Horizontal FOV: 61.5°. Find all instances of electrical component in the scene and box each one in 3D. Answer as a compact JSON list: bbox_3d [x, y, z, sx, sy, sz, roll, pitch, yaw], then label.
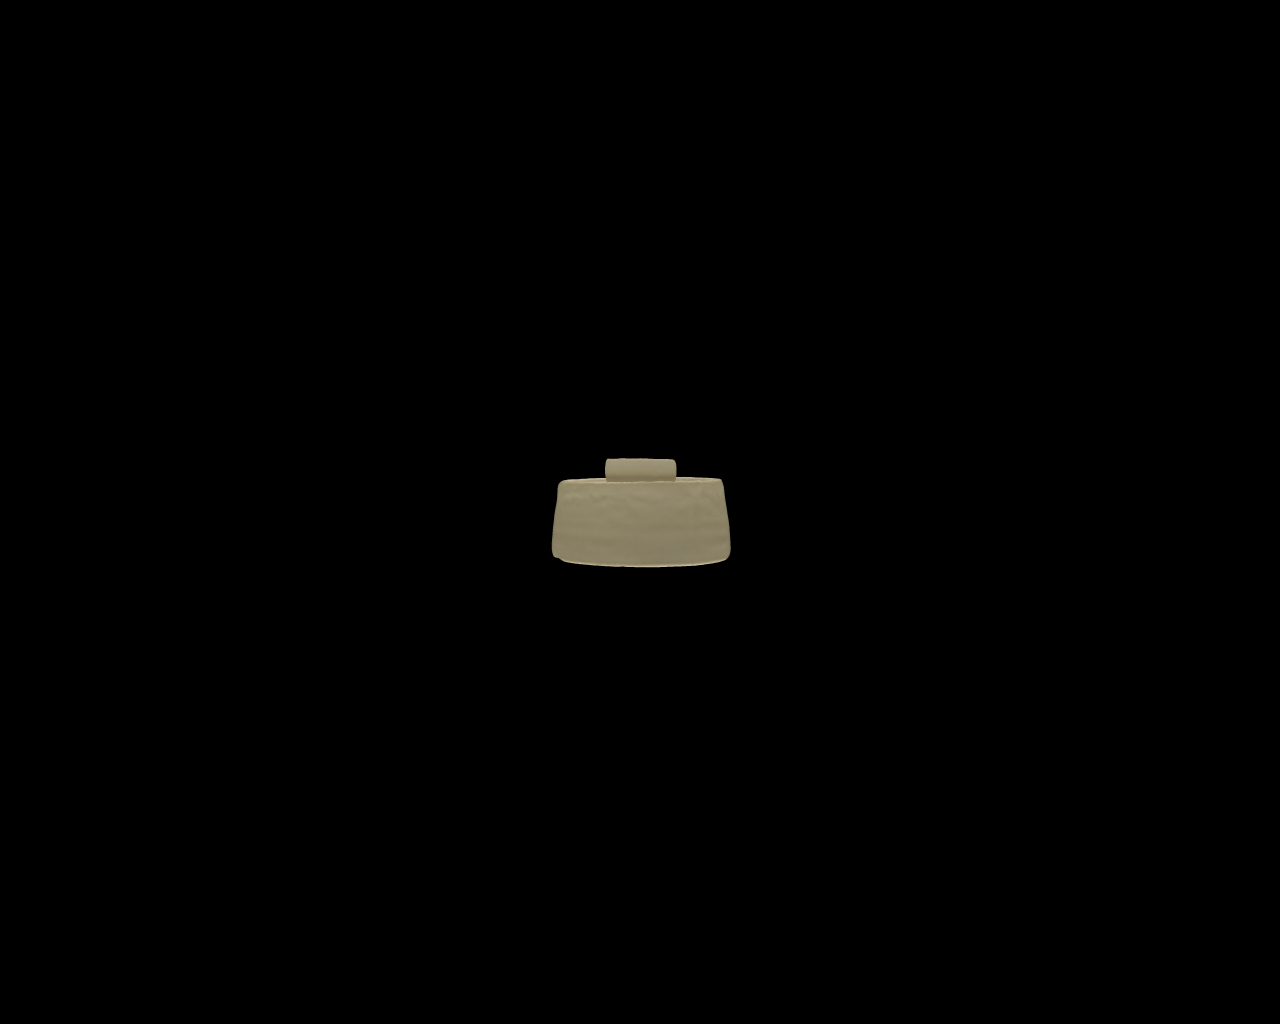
[{"bbox_3d":[0.001,-0.003,0.650,0.108,0.060,0.108,0,4,0],"label":"electrical component"}]
